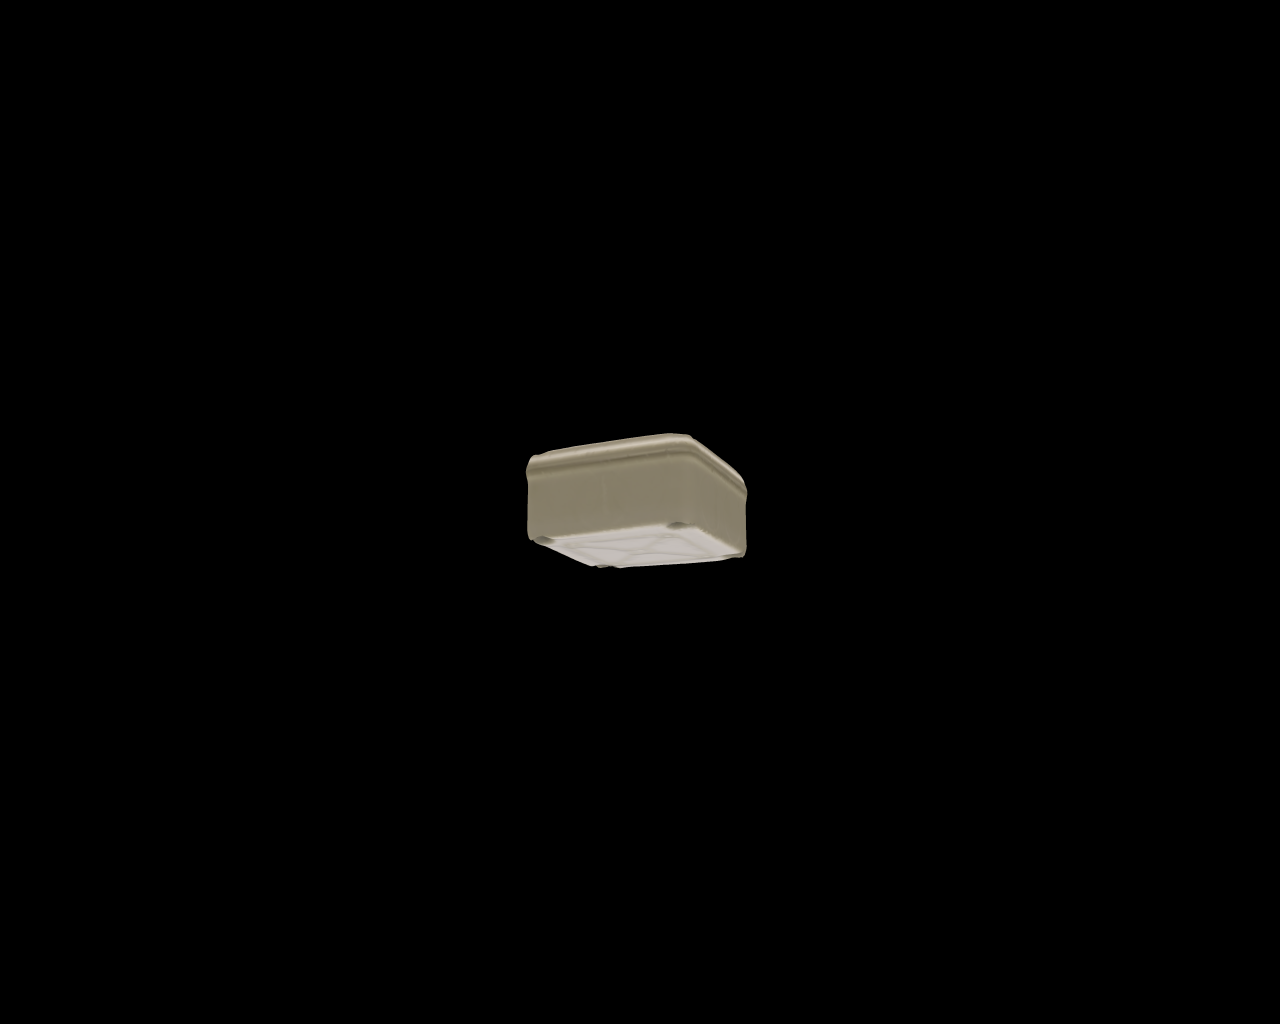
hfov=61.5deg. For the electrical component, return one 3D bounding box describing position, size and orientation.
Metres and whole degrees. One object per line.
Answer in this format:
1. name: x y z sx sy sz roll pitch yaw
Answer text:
1. electrical component: 0.001 -0.003 0.650 0.109 0.056 0.108 -6 -15 22
